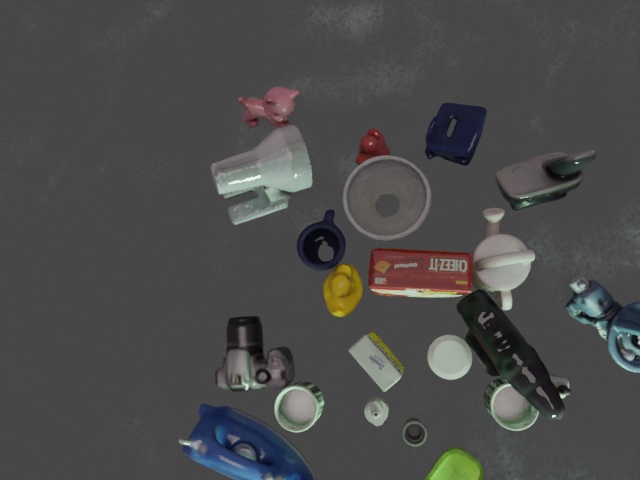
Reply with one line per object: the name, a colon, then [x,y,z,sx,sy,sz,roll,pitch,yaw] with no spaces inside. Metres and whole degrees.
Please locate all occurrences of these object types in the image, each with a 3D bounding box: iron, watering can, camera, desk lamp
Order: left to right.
iron: [-0.132,0.397,1.039,0.258,0.141,0.119,21,85,9]
camera: [-0.128,0.213,1.085,0.143,0.101,0.137,-5,81,6]
desk lamp: [-0.108,-0.117,1.073,0.203,0.213,0.118,-20,80,4]
watering can: [0.314,0.033,1.011,0.101,0.194,0.173,-30,79,2]

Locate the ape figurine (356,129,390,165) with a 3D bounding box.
ape figurine: [0.100,-0.181,1.119,0.076,0.092,0.078,43,89,11]

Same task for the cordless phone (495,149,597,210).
cordless phone: [0.403,-0.123,1.027,0.147,0.185,0.094,-19,80,4]

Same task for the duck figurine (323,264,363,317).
duck figurine: [0.041,0.094,1.090,0.077,0.086,0.105,9,83,8]

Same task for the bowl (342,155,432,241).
bowl: [0.129,-0.075,1.109,0.167,0.075,0.167,-1,82,7]

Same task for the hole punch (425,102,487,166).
hole punch: [0.259,-0.207,1.104,0.101,0.091,0.109,19,85,9]

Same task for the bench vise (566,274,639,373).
bench vise: [0.508,0.146,0.958,0.207,0.220,0.121,26,86,10]

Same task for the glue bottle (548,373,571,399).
glue bottle: [0.396,0.250,0.980,0.078,0.173,0.037,11,83,9]

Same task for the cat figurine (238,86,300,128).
cat figurine: [-0.100,-0.270,1.143,0.127,0.118,0.067,6,83,8]

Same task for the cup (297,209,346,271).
cup: [0.010,0.004,1.102,0.091,0.095,0.118,13,84,9]

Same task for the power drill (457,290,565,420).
power drill: [0.316,0.192,0.980,0.075,0.208,0.229,-36,79,1]
